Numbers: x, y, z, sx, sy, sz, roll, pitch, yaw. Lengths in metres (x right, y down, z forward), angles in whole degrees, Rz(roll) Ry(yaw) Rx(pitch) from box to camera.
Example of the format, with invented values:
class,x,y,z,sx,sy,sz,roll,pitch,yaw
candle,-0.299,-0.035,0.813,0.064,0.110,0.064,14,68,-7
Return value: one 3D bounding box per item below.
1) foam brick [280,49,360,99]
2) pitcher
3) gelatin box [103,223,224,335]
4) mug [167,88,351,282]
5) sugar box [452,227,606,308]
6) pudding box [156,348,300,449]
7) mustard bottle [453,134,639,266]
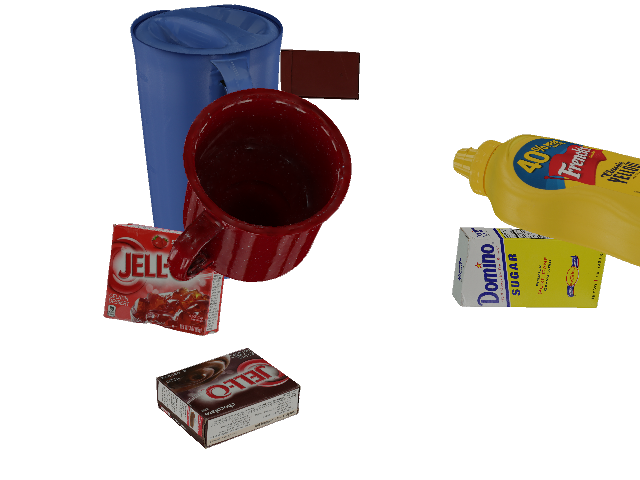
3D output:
class,x,y,z,sx,sy,sz,roll,pitch,yaw
foam brick,-0.001,-0.179,1.154,0.078,0.051,0.053,0,11,-14
pitcher,-0.099,-0.083,0.981,0.145,0.243,0.149,13,32,19
gelatin box,-0.118,0.029,0.811,0.089,0.073,0.030,9,5,19
mug,-0.043,-0.019,0.611,0.093,0.117,0.082,39,-27,7
sugar box,0.254,0.034,1.303,0.176,0.093,0.048,-1,21,-10
pudding box,-0.090,0.151,1.040,0.113,0.039,0.090,-17,30,-35
mustard bottle,0.178,-0.034,0.741,0.192,0.058,0.096,19,38,34
